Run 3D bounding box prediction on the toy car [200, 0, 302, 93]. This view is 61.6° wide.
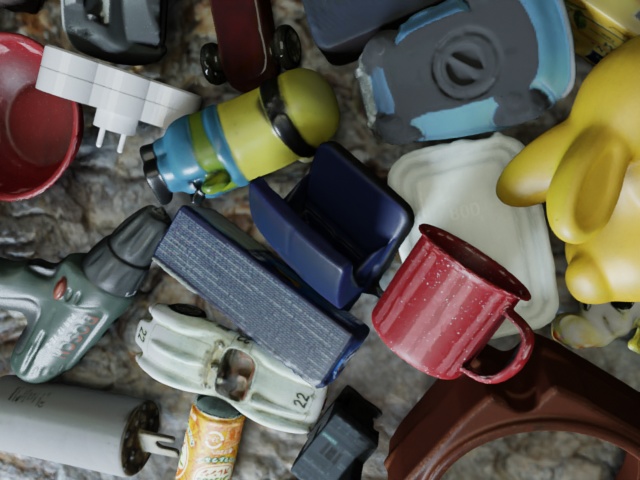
[{"bbox_3d":[-0.074,-0.236,0.485,0.089,0.053,0.202,-8,98,22],"label":"toy car"}]

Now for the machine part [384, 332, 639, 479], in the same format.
[{"bbox_3d":[0.170,0.193,0.431,0.201,0.087,0.201,31,111,-4],"label":"machine part"}]

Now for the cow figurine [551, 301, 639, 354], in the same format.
[{"bbox_3d":[0.275,0.048,0.431,0.167,0.068,0.098,0,90,9],"label":"cow figurine"}]

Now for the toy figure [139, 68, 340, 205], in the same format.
[{"bbox_3d":[-0.069,-0.087,0.472,0.180,0.089,0.082,-19,96,1],"label":"toy figure"}]

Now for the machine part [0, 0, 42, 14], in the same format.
[{"bbox_3d":[-0.303,-0.318,0.526,0.179,0.056,0.179,1,95,11],"label":"machine part"}]

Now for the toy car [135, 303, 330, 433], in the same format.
[{"bbox_3d":[-0.089,0.122,0.522,0.202,0.056,0.073,19,99,9],"label":"toy car"}]

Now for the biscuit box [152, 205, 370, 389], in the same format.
[{"bbox_3d":[-0.054,0.048,0.491,0.203,0.059,0.062,36,101,16],"label":"biscuit box"}]

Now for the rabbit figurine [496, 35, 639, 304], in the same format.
[{"bbox_3d":[0.209,-0.050,0.373,0.162,0.122,0.173,-17,117,-6],"label":"rabbit figurine"}]

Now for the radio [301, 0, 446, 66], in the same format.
[{"bbox_3d":[0.032,-0.280,0.450,0.131,0.073,0.229,-15,94,12],"label":"radio"}]

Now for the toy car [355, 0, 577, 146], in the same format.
[{"bbox_3d":[0.116,-0.131,0.428,0.162,0.103,0.109,-15,90,30],"label":"toy car"}]

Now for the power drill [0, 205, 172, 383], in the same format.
[{"bbox_3d":[-0.282,0.022,0.520,0.207,0.086,0.232,25,110,-24],"label":"power drill"}]

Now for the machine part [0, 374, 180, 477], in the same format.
[{"bbox_3d":[-0.260,0.189,0.555,0.243,0.079,0.079,7,97,12],"label":"machine part"}]

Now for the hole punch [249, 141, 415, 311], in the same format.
[{"bbox_3d":[-0.001,-0.001,0.447,0.142,0.092,0.115,41,140,18],"label":"hole punch"}]

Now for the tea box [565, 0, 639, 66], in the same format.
[{"bbox_3d":[0.248,-0.161,0.401,0.170,0.098,0.068,38,101,8],"label":"tea box"}]

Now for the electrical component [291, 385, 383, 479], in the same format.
[{"bbox_3d":[0.014,0.187,0.475,0.048,0.119,0.075,37,104,6],"label":"electrical component"}]

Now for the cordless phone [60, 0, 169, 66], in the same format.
[{"bbox_3d":[-0.225,-0.237,0.466,0.184,0.089,0.146,4,99,-15],"label":"cordless phone"}]
